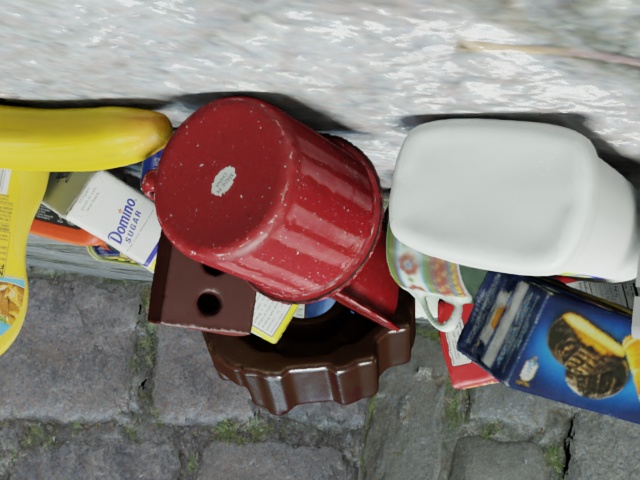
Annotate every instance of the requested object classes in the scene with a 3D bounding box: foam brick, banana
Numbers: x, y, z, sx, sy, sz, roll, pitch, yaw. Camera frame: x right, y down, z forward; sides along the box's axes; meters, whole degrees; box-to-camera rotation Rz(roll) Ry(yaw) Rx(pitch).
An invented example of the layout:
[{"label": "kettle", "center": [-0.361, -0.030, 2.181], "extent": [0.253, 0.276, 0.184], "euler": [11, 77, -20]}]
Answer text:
[{"label": "foam brick", "center": [-0.064, 0.014, 0.605], "extent": [0.053, 0.078, 0.051], "euler": [8, 175, -17]}, {"label": "banana", "center": [-0.169, -0.058, 0.577], "extent": [0.198, 0.037, 0.069], "euler": [6, 176, 9]}]

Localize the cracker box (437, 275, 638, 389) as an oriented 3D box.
[{"label": "cracker box", "center": [0.200, 0.056, 0.805], "extent": [0.214, 0.072, 0.164], "euler": [-14, 172, 9]}]

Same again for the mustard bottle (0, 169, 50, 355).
[{"label": "mustard bottle", "center": [-0.226, 0.021, 0.657], "extent": [0.096, 0.191, 0.058], "euler": [12, 172, -41]}]

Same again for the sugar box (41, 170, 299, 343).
[{"label": "sugar box", "center": [-0.103, 0.003, 0.729], "extent": [0.176, 0.048, 0.093], "euler": [37, 173, -30]}]

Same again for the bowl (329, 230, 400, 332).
[{"label": "bowl", "center": [-0.005, 0.001, 0.730], "extent": [0.162, 0.055, 0.162], "euler": [28, 176, 2]}]

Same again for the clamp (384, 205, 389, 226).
[{"label": "clamp", "center": [0.135, 0.001, 0.759], "extent": [0.120, 0.039, 0.171], "euler": [22, -171, 35]}]

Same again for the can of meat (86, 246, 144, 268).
[{"label": "can of meat", "center": [-0.157, -0.004, 1.016], "extent": [0.101, 0.057, 0.084], "euler": [12, 170, -42]}]

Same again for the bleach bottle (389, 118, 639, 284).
[{"label": "bleach bottle", "center": [0.139, -0.008, 0.577], "extent": [0.103, 0.068, 0.250], "euler": [10, 179, 34]}]

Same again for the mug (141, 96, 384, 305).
[{"label": "mug", "center": [-0.037, -0.022, 0.530], "extent": [0.117, 0.093, 0.081], "euler": [9, 171, 31]}]

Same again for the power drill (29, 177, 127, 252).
[{"label": "power drill", "center": [-0.184, -0.023, 0.860], "extent": [0.185, 0.057, 0.187], "euler": [10, 177, 18]}]

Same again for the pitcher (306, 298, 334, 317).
[{"label": "pitcher", "center": [-0.019, 0.058, 1.116], "extent": [0.149, 0.145, 0.242], "euler": [39, -172, 17]}]

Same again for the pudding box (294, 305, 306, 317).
[{"label": "pudding box", "center": [-0.053, 0.032, 0.950], "extent": [0.039, 0.113, 0.089], "euler": [-4, 168, 44]}]

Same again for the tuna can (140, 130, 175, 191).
[{"label": "tuna can", "center": [-0.064, -0.041, 0.640], "extent": [0.086, 0.034, 0.086], "euler": [7, 174, 0]}]
